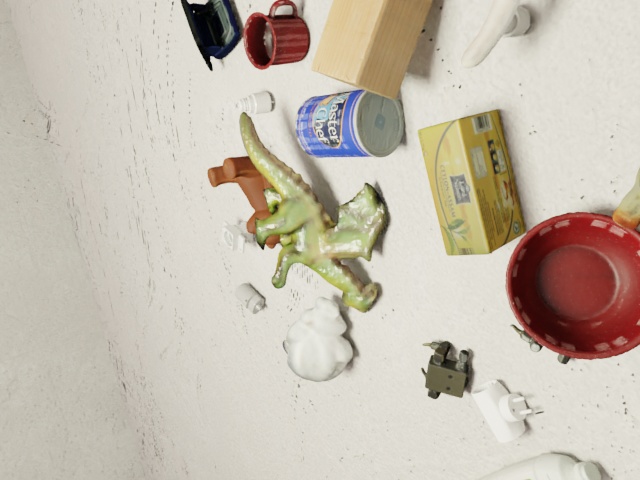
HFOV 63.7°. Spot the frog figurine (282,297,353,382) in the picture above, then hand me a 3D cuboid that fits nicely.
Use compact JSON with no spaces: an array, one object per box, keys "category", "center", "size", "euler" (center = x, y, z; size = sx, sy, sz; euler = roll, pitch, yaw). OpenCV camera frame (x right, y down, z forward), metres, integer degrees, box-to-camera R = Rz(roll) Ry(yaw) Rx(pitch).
[{"category":"frog figurine","center":[0.005,0.197,1.008],"size":[0.137,0.125,0.156],"euler":[29,125,-2]}]

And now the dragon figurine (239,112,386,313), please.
[{"category":"dragon figurine","center":[0.003,-0.046,0.911],"size":[0.242,0.124,0.405],"euler":[-8,107,25]}]

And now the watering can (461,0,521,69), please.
[{"category":"watering can","center":[0.236,-0.333,0.471],"size":[0.343,0.105,0.225],"euler":[-29,83,40]}]
